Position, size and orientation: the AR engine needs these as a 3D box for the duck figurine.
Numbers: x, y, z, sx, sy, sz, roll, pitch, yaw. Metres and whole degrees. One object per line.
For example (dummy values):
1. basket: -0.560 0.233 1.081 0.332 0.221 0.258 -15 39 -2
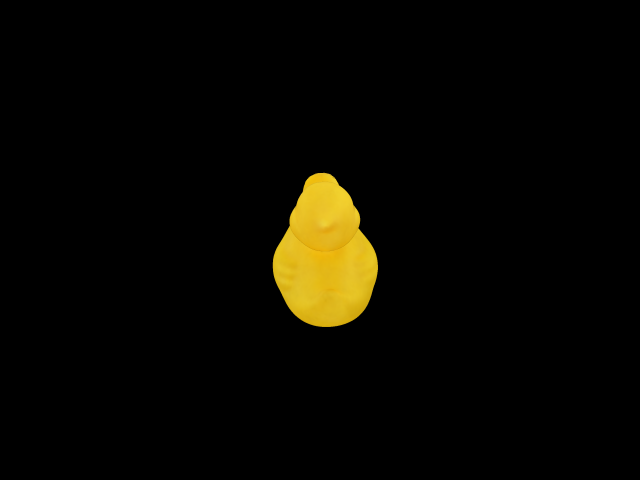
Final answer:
1. duck figurine: 0.004 0.001 0.400 0.077 0.086 0.104 -3 54 -2
